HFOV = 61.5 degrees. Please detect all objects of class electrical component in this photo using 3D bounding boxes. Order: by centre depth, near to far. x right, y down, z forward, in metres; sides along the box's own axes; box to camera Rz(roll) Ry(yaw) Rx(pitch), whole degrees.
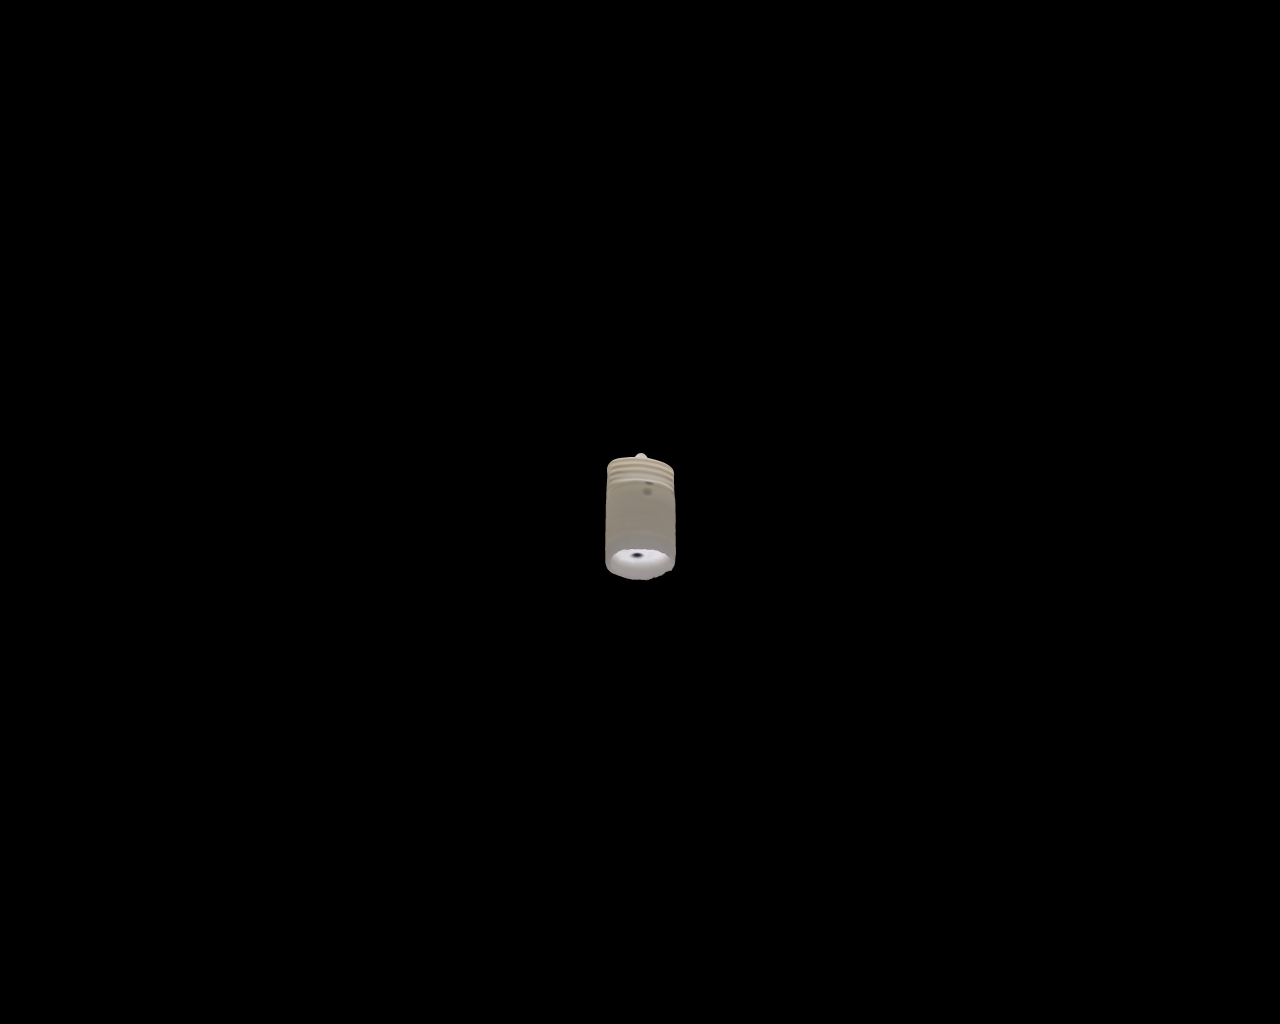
[{"bbox_3d":[0.001,-0.003,0.650,0.043,0.081,0.043,0,-30,0],"label":"electrical component"}]
